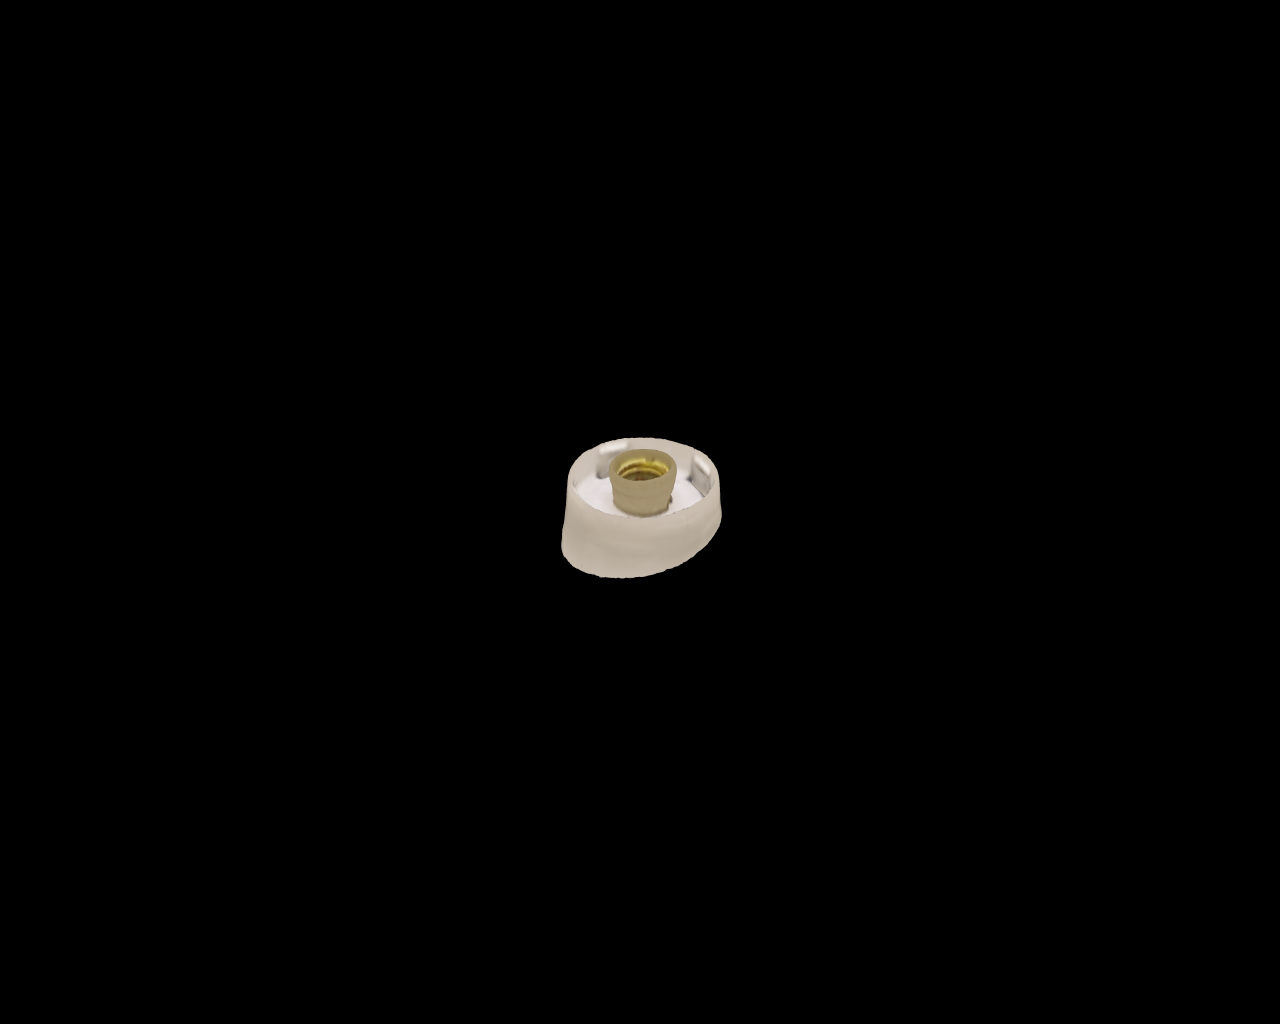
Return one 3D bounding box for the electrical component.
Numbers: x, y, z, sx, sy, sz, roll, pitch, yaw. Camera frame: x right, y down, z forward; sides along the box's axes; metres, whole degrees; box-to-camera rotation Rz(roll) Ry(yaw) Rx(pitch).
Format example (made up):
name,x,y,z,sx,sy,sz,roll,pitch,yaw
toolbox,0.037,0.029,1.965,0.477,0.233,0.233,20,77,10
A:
name,x,y,z,sx,sy,sz,roll,pitch,yaw
electrical component,0.001,-0.003,0.650,0.099,0.064,0.099,0,35,0
